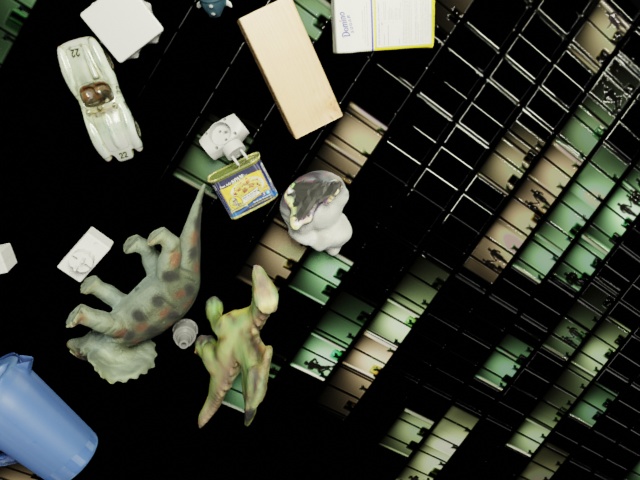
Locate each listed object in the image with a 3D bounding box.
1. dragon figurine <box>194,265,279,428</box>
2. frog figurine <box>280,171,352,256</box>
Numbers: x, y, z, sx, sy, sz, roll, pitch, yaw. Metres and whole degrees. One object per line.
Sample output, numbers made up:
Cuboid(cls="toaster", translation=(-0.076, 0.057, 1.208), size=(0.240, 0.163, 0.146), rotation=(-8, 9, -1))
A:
Cuboid(cls="dragon figurine", translation=(-0.152, 0.228, 0.925), size=(0.122, 0.246, 0.406), rotation=(11, 103, -20))
Cuboid(cls="frog figurine", translation=(0.003, -0.048, 0.957), size=(0.138, 0.124, 0.157), rotation=(-58, 151, -10))
